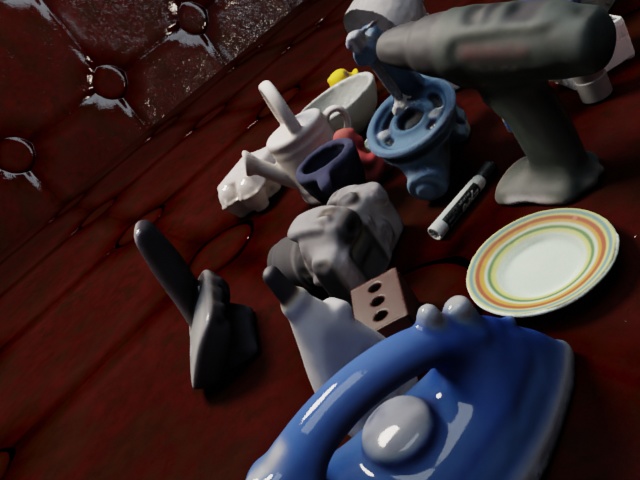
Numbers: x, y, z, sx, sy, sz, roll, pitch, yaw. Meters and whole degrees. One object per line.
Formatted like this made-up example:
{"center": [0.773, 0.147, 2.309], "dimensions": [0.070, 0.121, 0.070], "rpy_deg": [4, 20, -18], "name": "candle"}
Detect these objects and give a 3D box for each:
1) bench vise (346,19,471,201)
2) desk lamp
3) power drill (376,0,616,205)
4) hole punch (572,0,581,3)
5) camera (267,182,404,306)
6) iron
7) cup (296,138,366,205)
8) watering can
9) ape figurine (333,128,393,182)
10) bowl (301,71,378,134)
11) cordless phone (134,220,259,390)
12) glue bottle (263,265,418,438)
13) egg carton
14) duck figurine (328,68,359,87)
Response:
{"center": [0.100, -0.180, 0.716], "dimensions": [0.121, 0.220, 0.207], "rpy_deg": [-28, 27, 18], "name": "bench vise"}
{"center": [0.163, -0.337, 0.907], "dimensions": [0.203, 0.214, 0.117], "rpy_deg": [-46, 27, -18], "name": "desk lamp"}
{"center": [0.178, -0.134, 0.557], "dimensions": [0.228, 0.209, 0.076], "rpy_deg": [3, 46, 53], "name": "power drill"}
{"center": [0.318, -0.306, 0.804], "dimensions": [0.101, 0.091, 0.108], "rpy_deg": [-46, 27, -18], "name": "hole punch"}
{"center": [0.006, 0.002, 0.668], "dimensions": [0.136, 0.101, 0.143], "rpy_deg": [-13, 35, 40], "name": "camera"}
{"center": [0.055, 0.118, 0.368], "dimensions": [0.258, 0.142, 0.118], "rpy_deg": [-43, 27, -13], "name": "iron"}
{"center": [0.028, -0.070, 0.769], "dimensions": [0.091, 0.095, 0.117], "rpy_deg": [-28, 27, 17], "name": "cup"}
{"center": [-0.038, -0.151, 0.871], "dimensions": [0.173, 0.194, 0.100], "rpy_deg": [-45, 27, -17], "name": "watering can"}
{"center": [0.053, -0.122, 0.826], "dimensions": [0.076, 0.092, 0.077], "rpy_deg": [-44, 27, -14], "name": "ape figurine"}
{"center": [0.041, -0.224, 1.031], "dimensions": [0.167, 0.075, 0.167], "rpy_deg": [-29, 27, 16], "name": "bowl"}
{"center": [-0.161, 0.069, 0.668], "dimensions": [0.094, 0.185, 0.147], "rpy_deg": [-37, 26, 0], "name": "cordless phone"}
{"center": [0.010, 0.082, 0.447], "dimensions": [0.078, 0.173, 0.037], "rpy_deg": [-48, 28, -21], "name": "glue bottle"}
{"center": [-0.118, -0.110, 1.045], "dimensions": [0.107, 0.069, 0.150], "rpy_deg": [-14, 34, 39], "name": "egg carton"}
{"center": [0.047, -0.289, 1.119], "dimensions": [0.104, 0.086, 0.077], "rpy_deg": [-38, 26, -2], "name": "duck figurine"}
